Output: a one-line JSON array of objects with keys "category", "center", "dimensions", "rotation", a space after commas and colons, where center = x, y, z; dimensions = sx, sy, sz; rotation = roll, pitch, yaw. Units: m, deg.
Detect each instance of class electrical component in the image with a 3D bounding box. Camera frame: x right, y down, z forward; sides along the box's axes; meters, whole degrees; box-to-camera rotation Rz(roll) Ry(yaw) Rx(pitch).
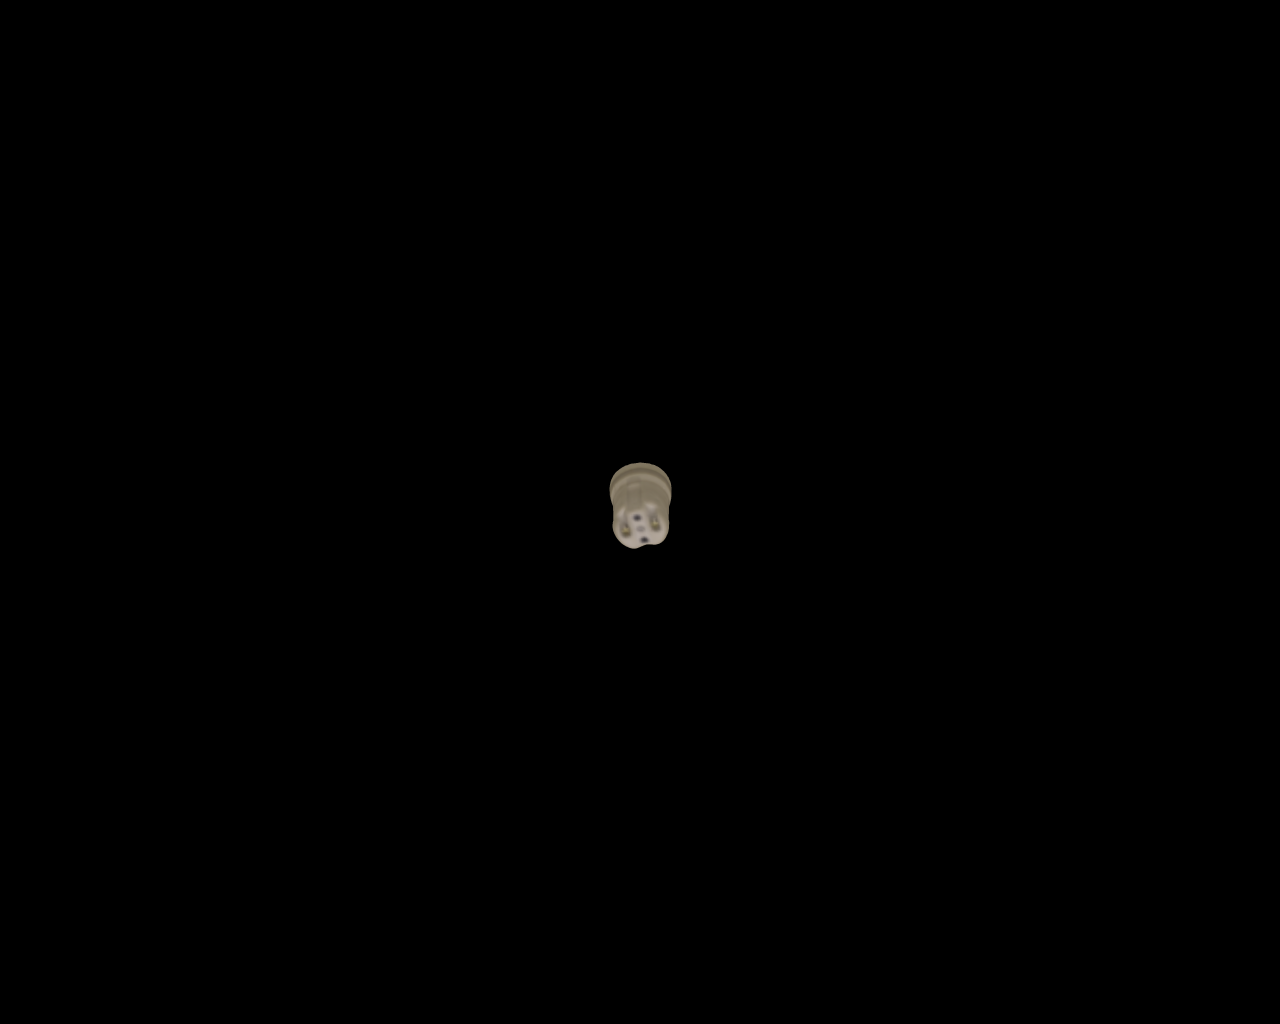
[{"category": "electrical component", "center": [0.001, -0.003, 0.650], "dimensions": [0.040, 0.040, 0.046], "rotation": [0, 37, 0]}]
